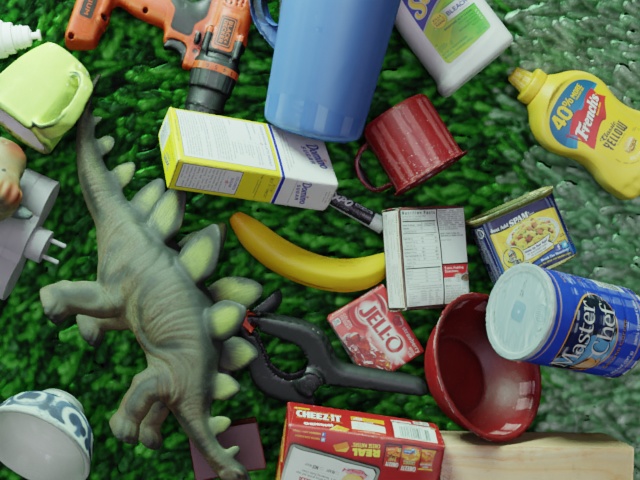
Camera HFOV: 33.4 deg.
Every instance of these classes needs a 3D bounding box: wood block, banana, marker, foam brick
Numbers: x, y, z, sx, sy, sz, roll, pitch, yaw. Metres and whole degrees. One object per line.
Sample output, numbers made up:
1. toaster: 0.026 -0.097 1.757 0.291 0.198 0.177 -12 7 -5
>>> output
1. wood block: 0.222 0.259 1.155 0.206 0.091 0.090 2 89 -5
2. banana: -0.006 0.019 1.174 0.197 0.037 0.069 10 69 -6
3. marker: 0.018 -0.044 1.184 0.121 0.020 0.020 29 86 -3
4. foam brick: -0.101 0.225 1.148 0.078 0.051 0.053 -10 88 -5

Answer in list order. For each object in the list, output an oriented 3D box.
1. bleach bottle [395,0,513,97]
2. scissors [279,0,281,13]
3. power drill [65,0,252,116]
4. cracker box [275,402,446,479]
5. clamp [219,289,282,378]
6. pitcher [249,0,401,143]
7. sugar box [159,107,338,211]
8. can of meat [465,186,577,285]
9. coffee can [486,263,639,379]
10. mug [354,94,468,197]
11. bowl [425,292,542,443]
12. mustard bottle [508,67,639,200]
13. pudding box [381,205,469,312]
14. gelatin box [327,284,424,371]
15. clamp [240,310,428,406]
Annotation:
1. bleach bottle: 0.098 -0.285 1.179 0.102 0.068 0.251 -39 89 -1
2. scissors: -0.053 -0.303 1.189 0.096 0.016 0.202 19 87 -2
3. power drill: -0.174 -0.215 1.156 0.187 0.057 0.184 17 83 -7
4. cracker box: 0.030 0.289 1.124 0.164 0.072 0.214 8 104 -4
5. clamp: -0.129 0.105 1.157 0.120 0.039 0.171 27 79 3
6. pitcher: 0.007 -0.233 1.118 0.144 0.149 0.243 6 106 -26
7. sugar box: -0.075 -0.084 1.118 0.176 0.093 0.048 10 130 -24
8. can of meat: 0.224 -0.002 1.182 0.102 0.057 0.084 -24 92 -5
9. coffee can: 0.263 0.087 1.135 0.140 0.103 0.103 13 87 -29
10. mug: 0.090 -0.099 1.163 0.117 0.093 0.081 -32 86 18
11. bowl: 0.165 0.141 1.151 0.161 0.055 0.162 15 64 -34
12. mustard bottle: 0.293 -0.133 1.192 0.191 0.058 0.096 33 88 -3
13. pudding box: 0.116 0.020 1.166 0.089 0.039 0.113 -2 86 -28
14. gelatin box: 0.060 0.104 1.177 0.073 0.030 0.089 -31 92 -5
15. clamp: 0.001 0.145 1.143 0.164 0.036 0.210 -39 100 8
